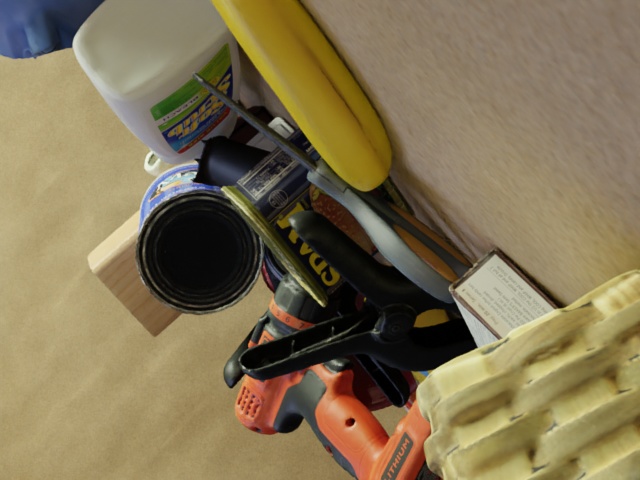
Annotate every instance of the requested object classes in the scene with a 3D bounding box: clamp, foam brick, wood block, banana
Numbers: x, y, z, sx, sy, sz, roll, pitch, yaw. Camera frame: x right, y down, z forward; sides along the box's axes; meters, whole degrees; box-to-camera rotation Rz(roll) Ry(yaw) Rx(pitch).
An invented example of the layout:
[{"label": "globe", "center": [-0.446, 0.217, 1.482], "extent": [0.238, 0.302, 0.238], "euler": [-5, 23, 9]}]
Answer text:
[{"label": "clamp", "center": [0.040, 0.037, 0.665], "extent": [0.039, 0.171, 0.120], "euler": [-111, 27, -48]}, {"label": "foam brick", "center": [-0.058, -0.080, 0.925], "extent": [0.053, 0.051, 0.078], "euler": [49, 175, -12]}, {"label": "wood block", "center": [-0.116, -0.015, 1.031], "extent": [0.090, 0.206, 0.091], "euler": [49, 175, -16]}, {"label": "banana", "center": [-0.009, -0.084, 0.556], "extent": [0.070, 0.037, 0.197], "euler": [41, 171, 50]}, {"label": "clamp", "center": [0.005, 0.052, 0.947], "extent": [0.164, 0.210, 0.036], "euler": [15, 145, -14]}]

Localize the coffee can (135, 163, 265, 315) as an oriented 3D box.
[{"label": "coffee can", "center": [-0.104, -0.005, 0.908], "extent": [0.102, 0.103, 0.140], "euler": [49, -178, -15]}]

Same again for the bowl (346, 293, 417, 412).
[{"label": "bowl", "center": [0.034, 0.096, 1.049], "extent": [0.162, 0.162, 0.055], "euler": [51, -161, -31]}]

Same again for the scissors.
[{"label": "scissors", "center": [0.012, -0.025, 0.601], "extent": [0.201, 0.016, 0.096], "euler": [33, -164, -20]}]

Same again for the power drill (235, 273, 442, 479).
[{"label": "power drill", "center": [0.026, 0.100, 0.788], "extent": [0.057, 0.184, 0.188], "euler": [-1, -151, -45]}]

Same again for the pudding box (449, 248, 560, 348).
[{"label": "pudding box", "center": [0.124, 0.068, 0.566], "extent": [0.114, 0.039, 0.090], "euler": [45, 172, 37]}]

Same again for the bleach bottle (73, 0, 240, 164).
[{"label": "bleach bottle", "center": [-0.095, -0.110, 0.759], "extent": [0.068, 0.102, 0.251], "euler": [49, 177, 8]}]

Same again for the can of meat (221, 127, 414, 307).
[{"label": "can of meat", "center": [0.001, -0.021, 0.683], "extent": [0.102, 0.084, 0.057], "euler": [52, 174, -38]}]

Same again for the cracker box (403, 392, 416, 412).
[{"label": "cracker box", "center": [0.090, 0.135, 1.188], "extent": [0.213, 0.072, 0.164], "euler": [48, 176, -8]}]

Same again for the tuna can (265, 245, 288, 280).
[{"label": "tuna can", "center": [-0.006, 0.001, 0.904], "extent": [0.086, 0.086, 0.034], "euler": [48, 174, 5]}]

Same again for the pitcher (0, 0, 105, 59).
[{"label": "pitcher", "center": [-0.208, -0.241, 0.639], "extent": [0.149, 0.145, 0.242], "euler": [30, 162, 33]}]

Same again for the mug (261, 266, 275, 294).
[{"label": "mug", "center": [-0.009, 0.039, 1.100], "extent": [0.093, 0.117, 0.082], "euler": [17, -177, -23]}]

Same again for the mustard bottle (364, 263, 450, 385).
[{"label": "mustard bottle", "center": [0.084, 0.078, 0.876], "extent": [0.096, 0.058, 0.191], "euler": [51, 178, 44]}]
